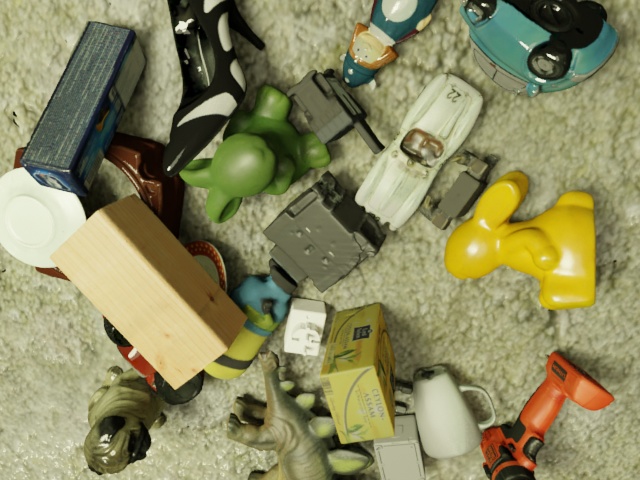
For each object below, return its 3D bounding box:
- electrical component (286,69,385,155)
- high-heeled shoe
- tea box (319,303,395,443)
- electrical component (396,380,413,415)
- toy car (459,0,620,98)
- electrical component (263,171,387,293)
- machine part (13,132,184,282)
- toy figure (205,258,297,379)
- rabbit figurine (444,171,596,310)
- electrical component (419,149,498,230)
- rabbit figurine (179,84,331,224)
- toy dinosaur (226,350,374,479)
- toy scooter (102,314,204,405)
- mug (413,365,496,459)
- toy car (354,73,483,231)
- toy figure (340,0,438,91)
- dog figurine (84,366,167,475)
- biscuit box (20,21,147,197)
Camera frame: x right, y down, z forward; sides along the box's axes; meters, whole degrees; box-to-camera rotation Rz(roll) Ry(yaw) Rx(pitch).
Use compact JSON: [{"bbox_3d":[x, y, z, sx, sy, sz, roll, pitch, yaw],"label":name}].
[{"bbox_3d":[0.023,-0.141,0.630,0.048,0.075,0.119,-35,96,27],"label":"electrical component"},{"bbox_3d":[-0.150,-0.199,0.585,0.145,0.249,0.086,37,148,-24],"label":"high-heeled shoe"},{"bbox_3d":[0.053,0.160,0.678,0.068,0.170,0.098,-14,107,12],"label":"tea box"},{"bbox_3d":[0.082,0.219,0.770,0.094,0.021,0.063,14,109,4],"label":"electrical component"},{"bbox_3d":[0.217,-0.209,0.572,0.162,0.109,0.102,37,154,12],"label":"toy car"},{"bbox_3d":[-0.001,-0.002,0.677,0.115,0.058,0.134,46,128,-5],"label":"electrical component"},{"bbox_3d":[-0.292,-0.041,0.709,0.201,0.087,0.201,14,107,4],"label":"machine part"},{"bbox_3d":[-0.099,0.112,0.729,0.180,0.082,0.089,-46,81,11],"label":"toy figure"},{"bbox_3d":[0.231,0.004,0.638,0.173,0.122,0.162,-4,105,29],"label":"rabbit figurine"},{"bbox_3d":[0.165,-0.062,0.644,0.045,0.078,0.102,38,116,16],"label":"electrical component"},{"bbox_3d":[-0.085,-0.096,0.616,0.159,0.170,0.121,-30,100,15],"label":"rabbit figurine"},{"bbox_3d":[-0.019,0.360,0.789,0.199,0.105,0.470,-6,111,7],"label":"toy dinosaur"},{"bbox_3d":[-0.236,0.142,0.751,0.075,0.135,0.183,-40,119,-10],"label":"toy scooter"},{"bbox_3d":[0.176,0.226,0.730,0.110,0.081,0.107,-20,94,19],"label":"mug"},{"bbox_3d":[0.115,-0.101,0.646,0.073,0.056,0.201,32,109,-3],"label":"toy car"},{"bbox_3d":[0.074,-0.241,0.610,0.154,0.057,0.064,-50,56,20],"label":"toy figure"},{"bbox_3d":[-0.293,0.264,0.750,0.121,0.190,0.172,38,110,-5],"label":"dog figurine"},{"bbox_3d":[-0.271,-0.154,0.625,0.063,0.059,0.202,14,69,3],"label":"biscuit box"}]
